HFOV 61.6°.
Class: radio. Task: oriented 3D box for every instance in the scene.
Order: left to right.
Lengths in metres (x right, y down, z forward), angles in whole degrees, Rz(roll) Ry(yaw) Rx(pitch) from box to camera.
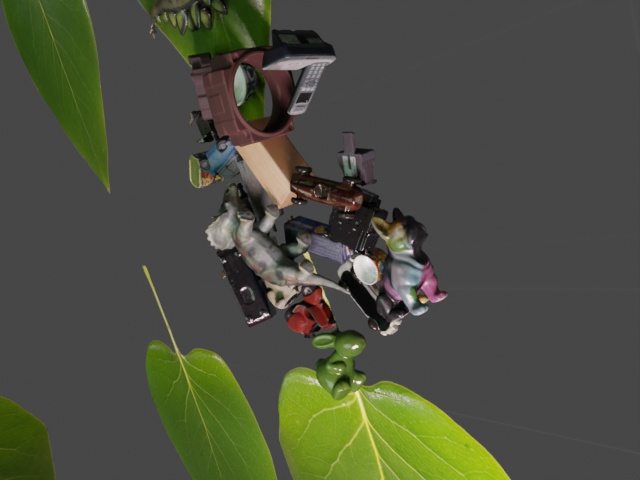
[{"bbox_3d":[-0.197,0.117,1.453,0.131,0.073,0.229,-80,-35,-88],"label":"radio"}]

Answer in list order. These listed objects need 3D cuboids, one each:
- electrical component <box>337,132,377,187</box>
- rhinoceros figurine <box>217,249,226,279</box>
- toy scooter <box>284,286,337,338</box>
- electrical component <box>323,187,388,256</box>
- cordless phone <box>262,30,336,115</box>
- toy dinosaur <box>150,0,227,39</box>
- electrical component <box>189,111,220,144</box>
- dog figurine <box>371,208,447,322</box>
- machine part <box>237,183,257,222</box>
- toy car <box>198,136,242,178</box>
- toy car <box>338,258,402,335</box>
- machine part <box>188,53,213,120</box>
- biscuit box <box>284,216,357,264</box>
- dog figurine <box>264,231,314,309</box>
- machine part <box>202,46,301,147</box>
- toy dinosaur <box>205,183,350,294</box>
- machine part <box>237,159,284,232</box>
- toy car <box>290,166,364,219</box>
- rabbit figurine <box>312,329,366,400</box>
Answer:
[{"bbox_3d":[0.076,-0.175,1.148,0.075,0.048,0.119,9,116,45],"label":"electrical component"},{"bbox_3d":[-0.236,0.091,1.599,0.073,0.112,0.190,-24,77,24],"label":"rhinoceros figurine"},{"bbox_3d":[-0.020,0.205,1.442,0.135,0.075,0.183,47,133,20],"label":"toy scooter"},{"bbox_3d":[0.080,-0.046,1.174,0.115,0.058,0.134,25,103,34],"label":"electrical component"},{"bbox_3d":[-0.060,-0.341,1.134,0.089,0.146,0.184,54,140,26],"label":"cordless phone"},{"bbox_3d":[-0.341,-0.619,1.342,0.472,0.105,0.198,8,119,51],"label":"toy dinosaur"},{"bbox_3d":[-0.332,-0.322,1.533,0.078,0.045,0.102,-7,104,51],"label":"electrical component"},{"bbox_3d":[0.164,0.047,1.127,0.191,0.108,0.219,-28,84,54],"label":"dog figurine"},{"bbox_3d":[-0.218,-0.088,1.538,0.084,0.039,0.139,-28,86,43],"label":"machine part"},{"bbox_3d":[-0.248,-0.225,1.458,0.103,0.109,0.162,46,131,-13],"label":"toy car"},{"bbox_3d":[0.116,0.134,1.265,0.202,0.056,0.073,52,133,14],"label":"toy car"},{"bbox_3d":[-0.291,-0.392,1.378,0.179,0.056,0.179,170,89,-84],"label":"machine part"},{"bbox_3d":[-0.003,-0.004,1.319,0.203,0.059,0.062,19,125,41],"label":"biscuit box"},{"bbox_3d":[-0.133,0.079,1.446,0.191,0.121,0.172,41,121,16],"label":"dog figurine"},{"bbox_3d":[-0.146,-0.320,1.199,0.087,0.201,0.200,1,110,44],"label":"machine part"},{"bbox_3d":[-0.124,0.033,1.306,0.405,0.131,0.192,47,138,2],"label":"toy dinosaur"},{"bbox_3d":[-0.156,-0.136,1.409,0.079,0.079,0.243,-8,104,50],"label":"machine part"},{"bbox_3d":[0.006,-0.106,1.163,0.202,0.053,0.089,19,108,35],"label":"toy car"},{"bbox_3d":[0.062,0.297,1.393,0.159,0.121,0.170,40,118,37],"label":"rabbit figurine"}]
